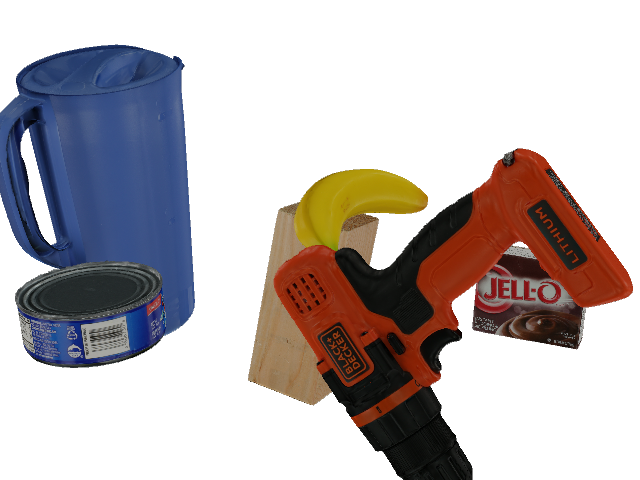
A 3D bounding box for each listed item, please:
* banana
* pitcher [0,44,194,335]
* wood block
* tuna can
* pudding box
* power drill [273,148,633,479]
[{"bbox_3d":[0.027,-0.025,0.852,0.037,0.069,0.197,-35,0,32],"label":"banana"},{"bbox_3d":[-0.180,-0.034,0.907,0.149,0.243,0.145,-5,26,-3],"label":"pitcher"},{"bbox_3d":[-0.009,0.067,1.214,0.090,0.206,0.090,18,18,22],"label":"wood block"},{"bbox_3d":[-0.135,0.043,0.631,0.086,0.034,0.086,-3,20,1],"label":"tuna can"},{"bbox_3d":[0.216,0.055,1.095,0.114,0.090,0.039,9,22,17],"label":"pudding box"},{"bbox_3d":[0.086,0.049,0.638,0.188,0.184,0.057,-35,-2,17],"label":"power drill"}]
